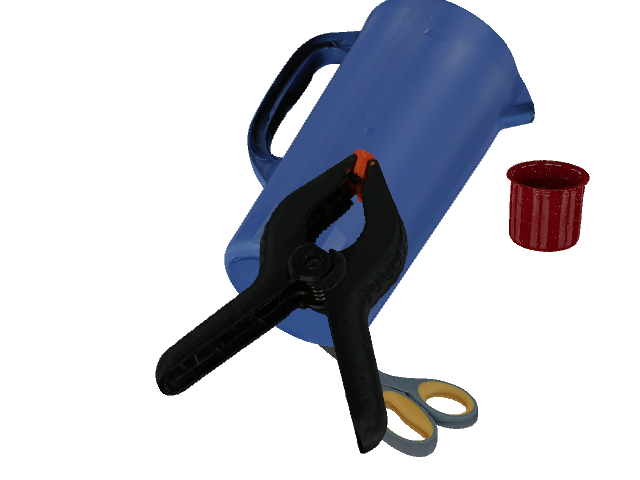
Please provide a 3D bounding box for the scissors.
[{"bbox_3d":[0.057,0.111,0.886,0.096,0.016,0.202,-8,29,-19],"label":"scissors"}]

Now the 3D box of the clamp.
[{"bbox_3d":[0.006,0.029,0.553,0.120,0.171,0.039,24,-26,17],"label":"clamp"}]

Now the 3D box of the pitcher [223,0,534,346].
[{"bbox_3d":[0.027,-0.052,0.760,0.145,0.242,0.149,44,-29,-20],"label":"pitcher"}]

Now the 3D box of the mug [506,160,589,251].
[{"bbox_3d":[0.269,-0.043,1.241,0.093,0.081,0.117,21,34,39],"label":"mug"}]
